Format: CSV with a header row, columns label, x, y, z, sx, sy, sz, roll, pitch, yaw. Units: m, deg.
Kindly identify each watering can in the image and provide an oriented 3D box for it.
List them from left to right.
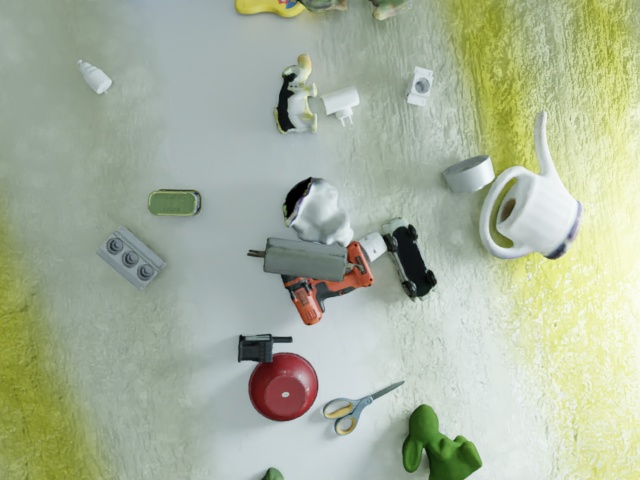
label,x,y,z,sx,sy,sz,roll,pitch,yaw
watering can,0.503,-0.102,1.176,0.224,0.348,0.104,28,-1,-9

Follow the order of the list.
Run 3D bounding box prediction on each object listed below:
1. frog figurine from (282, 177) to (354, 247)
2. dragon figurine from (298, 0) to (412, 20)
label,x,y,z,sx,sy,sz,roll,pitch,yaw
frog figurine,0.003,-0.056,1.121,0.158,0.139,0.122,28,-14,-28
dragon figurine,0.013,-0.593,1.063,0.409,0.245,0.121,24,-9,-8
